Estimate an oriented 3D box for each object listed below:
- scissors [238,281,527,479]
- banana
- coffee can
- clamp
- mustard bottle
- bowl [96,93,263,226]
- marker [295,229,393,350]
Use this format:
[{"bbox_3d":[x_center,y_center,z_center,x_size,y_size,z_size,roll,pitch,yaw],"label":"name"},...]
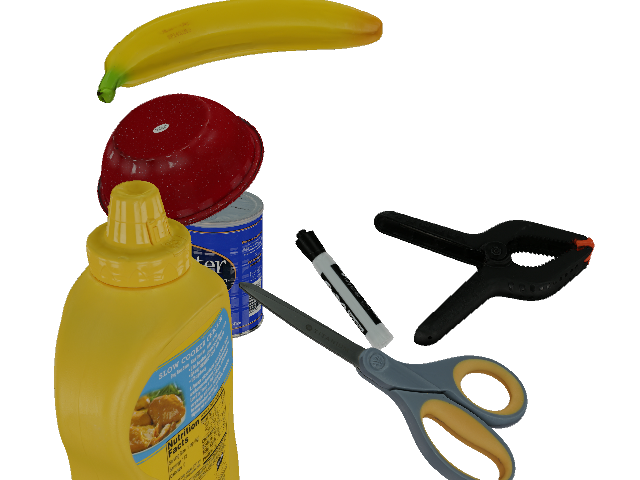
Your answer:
[{"bbox_3d":[0.050,0.072,0.666,0.096,0.202,0.016,-39,-11,-36],"label":"scissors"},{"bbox_3d":[-0.059,-0.129,0.700,0.197,0.070,0.037,-18,-36,-18],"label":"banana"},{"bbox_3d":[-0.114,0.024,1.185,0.103,0.140,0.103,1,23,-1],"label":"coffee can"},{"bbox_3d":[0.164,0.030,1.027,0.210,0.164,0.036,-2,-43,-5],"label":"clamp"},{"bbox_3d":[-0.072,0.065,0.453,0.058,0.192,0.096,14,31,23],"label":"mustard bottle"},{"bbox_3d":[-0.136,-0.084,0.970,0.162,0.162,0.055,0,-43,19],"label":"bowl"},{"bbox_3d":[0.018,0.039,0.890,0.020,0.121,0.020,-33,-18,-12],"label":"marker"}]
